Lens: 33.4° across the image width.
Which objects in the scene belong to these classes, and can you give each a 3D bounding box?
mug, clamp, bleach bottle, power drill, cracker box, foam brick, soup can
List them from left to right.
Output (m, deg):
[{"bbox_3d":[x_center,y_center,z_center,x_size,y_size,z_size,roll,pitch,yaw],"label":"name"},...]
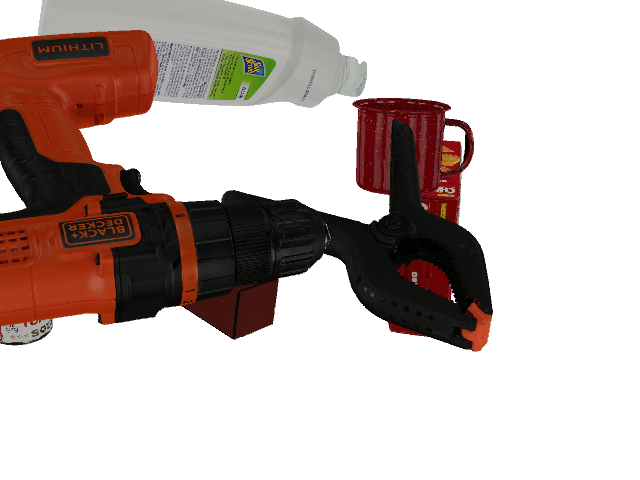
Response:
[{"bbox_3d":[-0.299,0.043,1.044,0.068,0.102,0.068,3,28,-2],"label":"soup can"},{"bbox_3d":[-0.105,-0.039,0.570,0.184,0.057,0.188,-7,45,-19],"label":"power drill"},{"bbox_3d":[-0.089,-0.142,0.826,0.250,0.068,0.103,8,-32,-15],"label":"bleach bottle"},{"bbox_3d":[-0.084,0.045,0.967,0.078,0.051,0.052,29,33,35],"label":"foam brick"},{"bbox_3d":[0.038,0.002,0.739,0.164,0.036,0.210,-20,49,-18],"label":"clamp"},{"bbox_3d":[0.088,-0.089,1.018,0.117,0.081,0.093,3,15,4],"label":"mug"},{"bbox_3d":[0.121,-0.010,1.219,0.072,0.164,0.213,5,22,7],"label":"cracker box"}]
